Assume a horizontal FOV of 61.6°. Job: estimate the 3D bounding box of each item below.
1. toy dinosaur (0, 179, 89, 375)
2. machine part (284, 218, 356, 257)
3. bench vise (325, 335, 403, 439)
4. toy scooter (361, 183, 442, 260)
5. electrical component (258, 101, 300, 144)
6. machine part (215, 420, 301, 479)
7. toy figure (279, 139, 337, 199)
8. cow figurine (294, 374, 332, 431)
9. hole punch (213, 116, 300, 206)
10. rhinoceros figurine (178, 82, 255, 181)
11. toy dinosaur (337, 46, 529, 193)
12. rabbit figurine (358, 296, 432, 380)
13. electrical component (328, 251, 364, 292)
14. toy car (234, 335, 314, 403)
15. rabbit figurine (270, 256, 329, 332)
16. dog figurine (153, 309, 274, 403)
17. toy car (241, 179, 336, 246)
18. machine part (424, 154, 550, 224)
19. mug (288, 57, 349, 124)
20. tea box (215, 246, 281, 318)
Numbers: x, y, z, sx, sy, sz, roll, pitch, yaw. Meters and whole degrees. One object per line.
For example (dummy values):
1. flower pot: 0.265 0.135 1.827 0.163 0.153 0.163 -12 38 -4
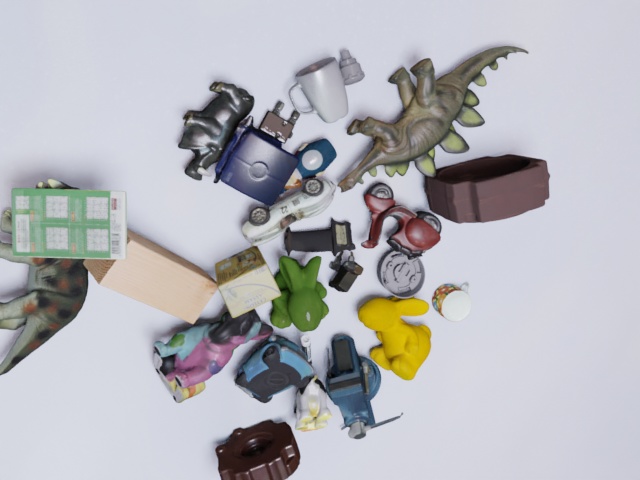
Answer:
1. toy dinosaur: -0.482 0.075 0.958 0.192 0.131 0.404 8 106 -14
2. machine part: -0.002 -0.003 1.072 0.139 0.084 0.039 -6 144 -3
3. bench vise: 0.079 0.324 1.104 0.129 0.224 0.240 -24 133 -3
4. toy scooter: 0.153 -0.018 1.083 0.184 0.075 0.135 33 71 -8
5. electrical component: -0.081 -0.214 1.029 0.063 0.021 0.094 29 94 -17
6. machine part: -0.125 0.432 1.083 0.179 0.179 0.056 -17 103 -9
7. toy figure: -0.041 -0.138 1.039 0.154 0.057 0.064 -34 69 -2
8. cow figurine: -0.022 0.343 1.119 0.068 0.167 0.098 -3 60 -10
9. hole punch: -0.113 -0.134 0.971 0.115 0.092 0.142 15 116 -47
10. rhinoceros figurine: -0.195 -0.200 0.986 0.112 0.073 0.190 33 91 -28
11. toy dinosaur: 0.216 -0.251 1.053 0.471 0.105 0.198 -45 114 0
12. rabbit figurine: 0.158 0.182 1.117 0.162 0.122 0.173 -45 107 -5
13. electrical component: 0.048 0.063 1.082 0.045 0.102 0.078 39 81 -13
14. toy car: -0.092 0.249 1.082 0.162 0.103 0.109 -36 116 23
15. rabbit figurine: -0.028 0.107 1.032 0.121 0.170 0.159 -1 103 -13
16. dog figurine: -0.203 0.207 1.050 0.219 0.191 0.108 -28 69 -30
17. toy car: -0.057 -0.055 1.035 0.202 0.073 0.056 -28 72 -5
18. machine part: 0.324 -0.101 1.051 0.201 0.201 0.087 -14 107 -10
19. mug: 0.002 -0.270 1.007 0.109 0.081 0.107 -33 116 -10
20. tea box: -0.138 0.072 1.000 0.098 0.170 0.068 -25 106 -5
